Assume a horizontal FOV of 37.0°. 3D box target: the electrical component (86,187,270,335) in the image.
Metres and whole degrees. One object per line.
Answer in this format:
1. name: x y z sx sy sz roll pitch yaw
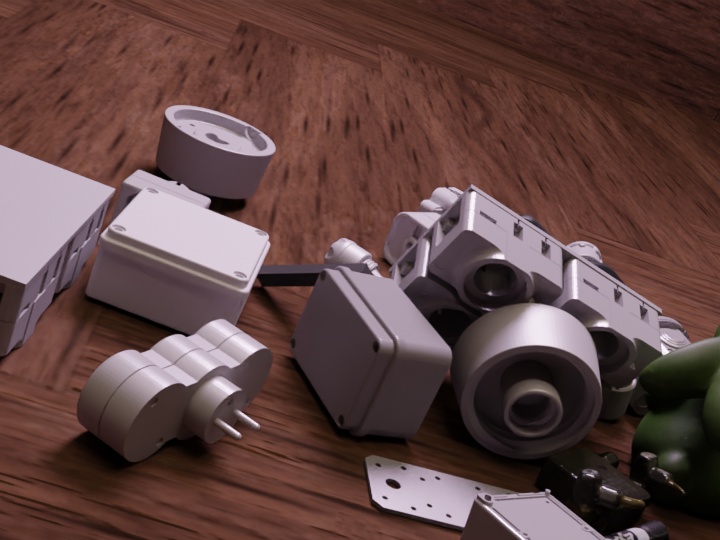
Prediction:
1. electrical component: -0.131 -0.004 0.792 0.109 0.056 0.108 21 21 -4

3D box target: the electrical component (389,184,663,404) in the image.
1. electrical component: 0.124 0.034 0.817 0.186 0.105 0.060 31 38 -16

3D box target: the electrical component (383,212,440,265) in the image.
1. electrical component: 0.077 -0.014 1.024 0.059 0.053 0.095 -2 32 -47

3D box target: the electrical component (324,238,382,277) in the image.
1. electrical component: 0.000 0.000 0.942 0.061 0.035 0.035 33 24 20

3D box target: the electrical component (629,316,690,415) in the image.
1. electrical component: 0.256 0.084 0.933 0.080 0.080 0.051 12 28 -24

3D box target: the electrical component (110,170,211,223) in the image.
1. electrical component: -0.159 -0.050 0.885 0.066 0.047 0.076 22 21 -1

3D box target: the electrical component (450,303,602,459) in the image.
1. electrical component: 0.120 0.085 0.764 0.108 0.108 0.060 19 28 -9

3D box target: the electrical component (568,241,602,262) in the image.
1. electrical component: 0.241 0.002 1.165 0.048 0.048 0.062 20 28 -8

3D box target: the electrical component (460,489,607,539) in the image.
1. electrical component: 0.098 0.169 0.608 0.062 0.061 0.096 6 19 -37

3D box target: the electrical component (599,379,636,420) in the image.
1. electrical component: 0.209 0.087 0.888 0.040 0.078 0.040 8 33 -5

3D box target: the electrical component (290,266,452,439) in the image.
1. electrical component: 0.004 0.056 0.751 0.057 0.078 0.113 11 24 -32

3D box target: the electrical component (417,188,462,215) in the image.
1. electrical component: 0.104 -0.051 1.135 0.057 0.058 0.078 32 22 31

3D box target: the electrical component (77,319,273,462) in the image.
1. electrical component: -0.093 0.078 0.638 0.074 0.052 0.138 31 23 21

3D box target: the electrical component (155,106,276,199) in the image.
1. electrical component: -0.141 -0.105 1.016 0.108 0.060 0.108 19 21 -8

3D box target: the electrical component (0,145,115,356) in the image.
1. electrical component: -0.244 -0.018 0.707 0.105 0.060 0.186 21 21 -4
